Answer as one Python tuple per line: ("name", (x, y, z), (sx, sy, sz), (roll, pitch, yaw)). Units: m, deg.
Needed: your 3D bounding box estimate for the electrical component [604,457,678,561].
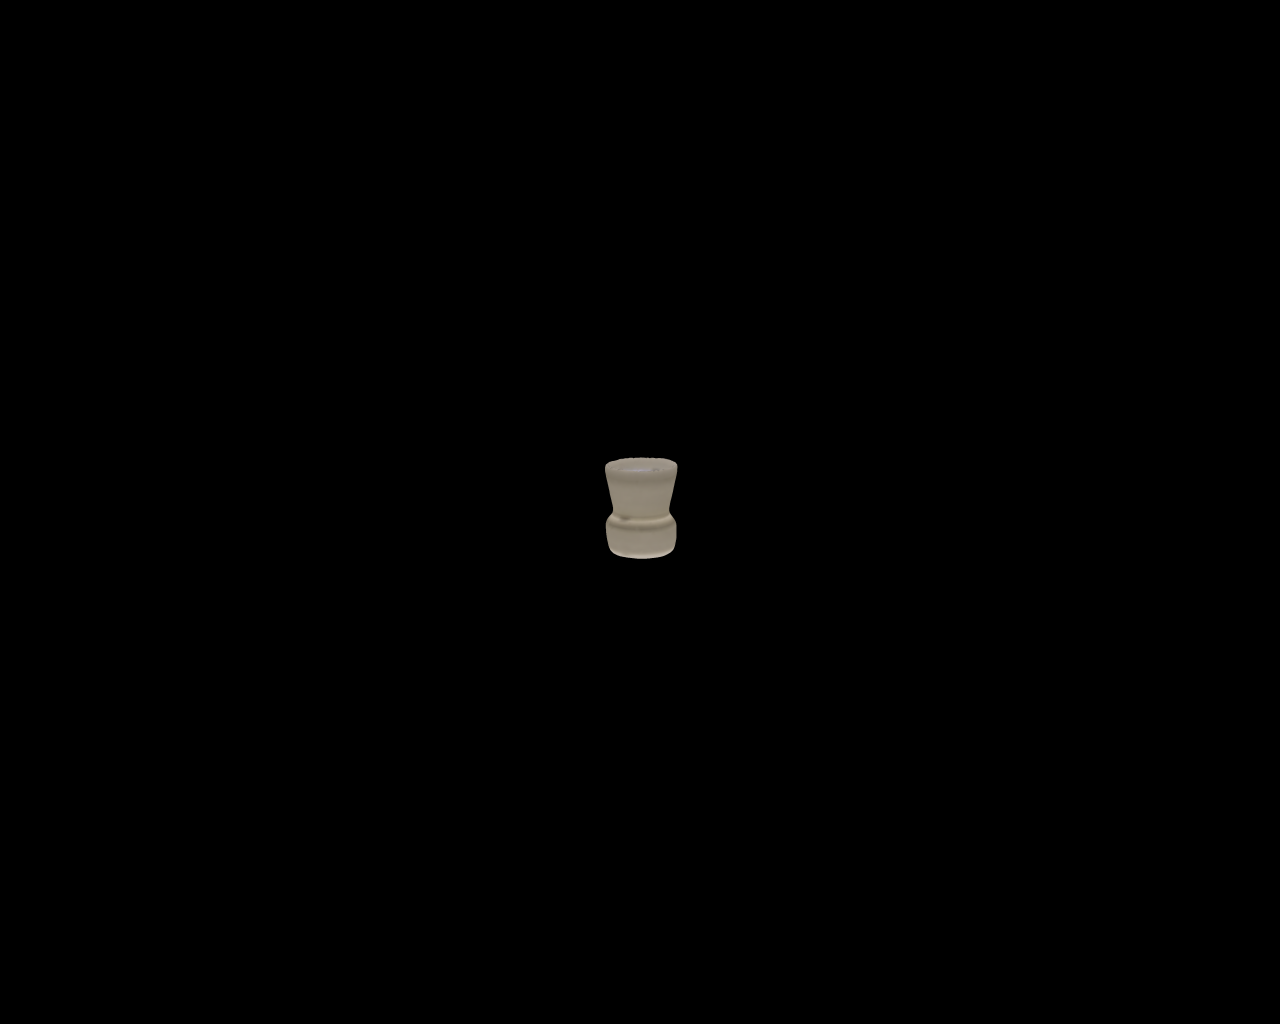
("electrical component", (0.001, -0.003, 0.650), (0.045, 0.055, 0.045), (0, 14, 0))
